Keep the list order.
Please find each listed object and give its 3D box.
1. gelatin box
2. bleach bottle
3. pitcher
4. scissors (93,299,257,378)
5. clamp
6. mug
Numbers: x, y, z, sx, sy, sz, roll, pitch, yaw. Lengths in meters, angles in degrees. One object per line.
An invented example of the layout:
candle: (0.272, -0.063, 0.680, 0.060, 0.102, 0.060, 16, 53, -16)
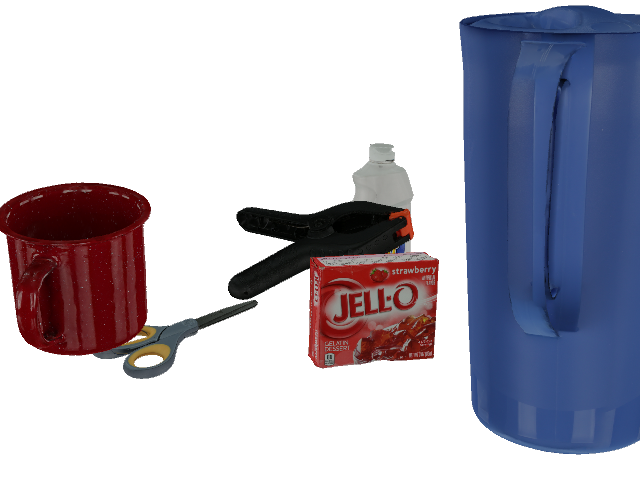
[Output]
gelatin box: (0.037, 0.048, 0.747, 0.089, 0.073, 0.030, -3, 14, -17)
bleach bottle: (0.061, 0.007, 1.313, 0.102, 0.251, 0.068, -2, 16, -19)
pitcher: (0.138, -0.006, 0.595, 0.149, 0.243, 0.145, -7, 17, -19)
scissors: (-0.140, 0.104, 1.133, 0.201, 0.016, 0.096, -9, 31, -26)
clamp: (-0.005, 0.005, 0.953, 0.172, 0.039, 0.120, -6, 43, 16)
mug: (-0.153, 0.023, 0.656, 0.093, 0.081, 0.117, 5, 25, 9)
